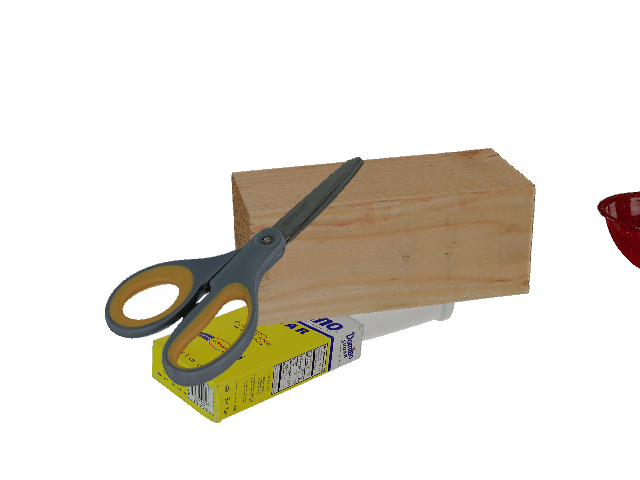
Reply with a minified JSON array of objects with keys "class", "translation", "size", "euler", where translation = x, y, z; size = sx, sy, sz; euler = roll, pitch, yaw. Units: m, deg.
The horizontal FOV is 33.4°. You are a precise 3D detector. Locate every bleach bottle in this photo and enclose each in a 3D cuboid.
[{"class":"bleach bottle","translation":[0.021,0.081,1.188],"size":[0.250,0.068,0.103],"euler":[-18,34,-26]}]

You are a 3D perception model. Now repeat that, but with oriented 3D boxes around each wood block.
[{"class":"wood block","translation":[0.043,-0.005,0.793],"size":[0.206,0.090,0.091],"euler":[-6,23,-11]}]

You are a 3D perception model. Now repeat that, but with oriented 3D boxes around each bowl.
[{"class":"bowl","translation":[0.351,-0.003,1.041],"size":[0.162,0.055,0.162],"euler":[0,18,0]}]

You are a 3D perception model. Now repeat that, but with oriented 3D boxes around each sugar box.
[{"class":"sugar box","translation":[-0.054,0.098,0.965],"size":[0.175,0.048,0.093],"euler":[-22,38,-39]}]

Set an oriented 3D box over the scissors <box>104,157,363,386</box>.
[{"class":"scissors","translation":[-0.052,0.005,0.627],"size":[0.096,0.016,0.201],"euler":[12,45,17]}]
